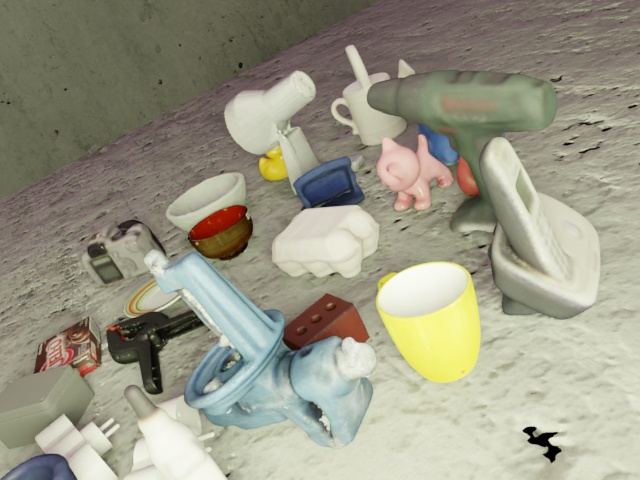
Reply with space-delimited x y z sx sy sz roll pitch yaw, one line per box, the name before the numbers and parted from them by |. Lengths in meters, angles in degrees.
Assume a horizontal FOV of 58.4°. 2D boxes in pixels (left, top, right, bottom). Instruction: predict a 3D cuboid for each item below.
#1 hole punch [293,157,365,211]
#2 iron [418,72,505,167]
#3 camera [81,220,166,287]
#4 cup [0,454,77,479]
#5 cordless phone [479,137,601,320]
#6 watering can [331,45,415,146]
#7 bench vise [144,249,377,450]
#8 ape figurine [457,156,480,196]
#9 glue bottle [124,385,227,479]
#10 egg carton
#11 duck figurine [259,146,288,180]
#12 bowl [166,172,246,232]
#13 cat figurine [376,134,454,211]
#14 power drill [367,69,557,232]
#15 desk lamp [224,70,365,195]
hole punch | 0.007 -0.095 0.965 0.108 0.091 0.101 -26 26 -1
iron | 0.205 -0.220 0.963 0.118 0.142 0.258 -25 26 2
camera | -0.375 0.004 1.112 0.143 0.101 0.137 -17 27 17
cup | -0.259 0.266 0.518 0.118 0.095 0.091 -31 26 -10
cordless phone | 0.206 -0.030 0.552 0.094 0.185 0.148 -9 30 30
watering can | 0.104 -0.301 1.147 0.173 0.194 0.100 -31 26 -10
bench vise | -0.054 0.086 0.528 0.207 0.220 0.121 -18 27 16
ape figurine | 0.223 -0.112 0.801 0.076 0.092 0.078 -15 28 21
glue bottle | -0.105 0.178 0.453 0.037 0.173 0.077 -40 29 -27
egg carton | 0.007 0.003 0.805 0.149 0.069 0.107 -3 34 39
duck figurine | -0.094 -0.180 1.223 0.104 0.086 0.078 -3 34 38
bowl | -0.208 -0.060 1.113 0.167 0.075 0.167 -20 26 11
cat figurine | 0.131 -0.108 0.845 0.067 0.118 0.128 3 37 45
power drill | 0.180 -0.113 0.706 0.228 0.209 0.076 0 35 42
desk lamp | -0.052 -0.200 1.073 0.202 0.214 0.118 -8 31 33
